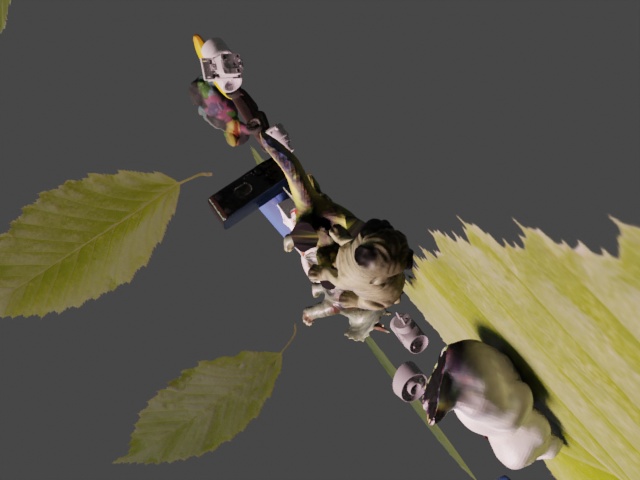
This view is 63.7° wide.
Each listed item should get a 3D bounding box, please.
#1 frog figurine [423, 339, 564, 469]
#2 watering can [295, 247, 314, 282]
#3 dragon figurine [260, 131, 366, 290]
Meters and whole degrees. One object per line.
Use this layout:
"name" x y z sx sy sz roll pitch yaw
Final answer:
"frog figurine" 0.207 0.188 0.589 0.160 0.125 0.135 19 159 6
"watering can" 0.042 0.119 1.591 0.349 0.104 0.223 43 178 6
"dragon figurine" 0.003 -0.047 0.930 0.404 0.122 0.246 59 -178 -23
